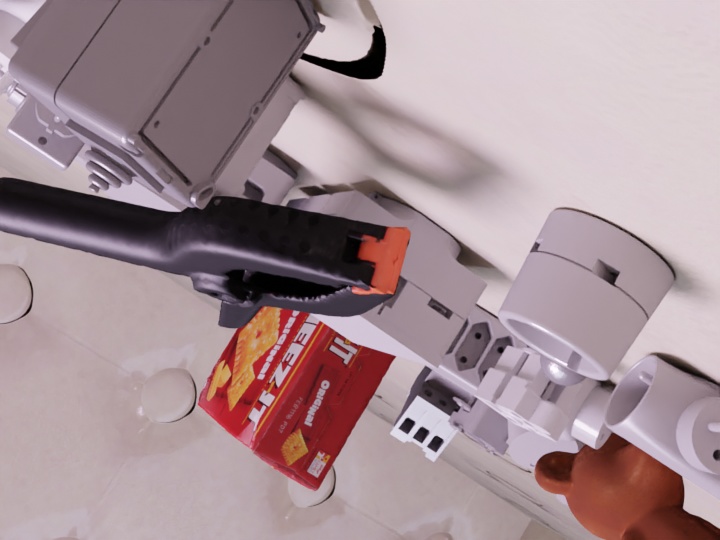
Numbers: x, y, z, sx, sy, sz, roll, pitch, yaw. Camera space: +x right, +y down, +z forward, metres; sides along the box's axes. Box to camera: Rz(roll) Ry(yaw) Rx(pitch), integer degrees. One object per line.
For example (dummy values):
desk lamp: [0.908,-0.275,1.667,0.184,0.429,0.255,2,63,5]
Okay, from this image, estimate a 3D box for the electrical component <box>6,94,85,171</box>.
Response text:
electrical component: [-0.198,-0.107,0.719,0.047,0.065,0.077,35,171,-17]

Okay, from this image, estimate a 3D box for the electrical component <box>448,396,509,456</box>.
electrical component: [0.108,0.112,0.874,0.081,0.063,0.042,36,172,-23]

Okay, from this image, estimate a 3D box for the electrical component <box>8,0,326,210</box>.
electrical component: [-0.067,-0.070,0.353,0.061,0.096,0.061,30,172,19]

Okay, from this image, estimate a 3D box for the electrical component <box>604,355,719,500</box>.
electrical component: [0.170,0.079,0.523,0.077,0.044,0.079,33,172,-4]

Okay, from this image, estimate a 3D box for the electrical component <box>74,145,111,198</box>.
electrical component: [-0.195,-0.064,0.930,0.138,0.073,0.052,36,171,-24]

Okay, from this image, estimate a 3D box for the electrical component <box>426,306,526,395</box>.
electrical component: [0.072,0.054,0.728,0.066,0.047,0.076,32,172,3]

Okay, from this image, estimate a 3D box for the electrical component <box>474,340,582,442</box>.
electrical component: [0.104,0.063,0.628,0.048,0.055,0.066,36,171,-24]

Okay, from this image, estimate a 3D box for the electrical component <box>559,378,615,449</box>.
electrical component: [0.141,0.088,0.683,0.079,0.043,0.077,28,171,27]

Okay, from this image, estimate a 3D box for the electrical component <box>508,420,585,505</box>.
electrical component: [0.170,0.159,0.836,0.138,0.073,0.052,37,127,-28]

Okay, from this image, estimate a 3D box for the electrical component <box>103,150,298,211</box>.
electrical component: [-0.108,-0.057,0.696,0.105,0.060,0.186,33,172,-8]

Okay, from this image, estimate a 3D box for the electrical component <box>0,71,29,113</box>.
electrical component: [-0.257,-0.139,0.839,0.078,0.040,0.040,36,171,-20]

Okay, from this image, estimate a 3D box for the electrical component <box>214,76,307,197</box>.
electrical component: [-0.083,-0.077,0.486,0.061,0.061,0.096,38,170,-35]

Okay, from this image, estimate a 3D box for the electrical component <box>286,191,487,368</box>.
electrical component: [0.000,0.000,0.627,0.089,0.061,0.150,35,171,-16]

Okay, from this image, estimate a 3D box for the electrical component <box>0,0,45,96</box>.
electrical component: [-0.146,-0.107,0.486,0.077,0.079,0.044,23,162,46]

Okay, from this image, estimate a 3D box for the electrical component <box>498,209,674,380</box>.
electrical component: [0.087,0.011,0.422,0.055,0.047,0.055,32,172,5]
